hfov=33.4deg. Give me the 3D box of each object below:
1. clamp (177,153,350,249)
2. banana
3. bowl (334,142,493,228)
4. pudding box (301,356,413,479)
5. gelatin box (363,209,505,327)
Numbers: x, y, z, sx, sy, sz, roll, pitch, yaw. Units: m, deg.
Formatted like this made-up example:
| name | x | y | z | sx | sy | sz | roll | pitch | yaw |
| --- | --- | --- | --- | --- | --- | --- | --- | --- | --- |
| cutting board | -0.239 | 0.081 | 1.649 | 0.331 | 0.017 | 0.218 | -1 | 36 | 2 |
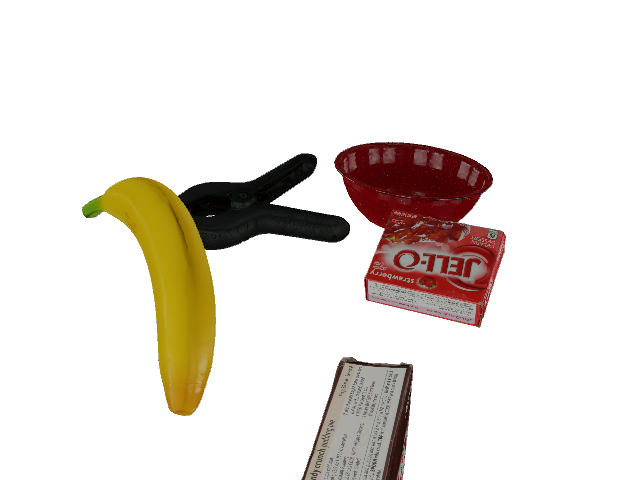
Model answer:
| name | x | y | z | sx | sy | sz | roll | pitch | yaw |
| --- | --- | --- | --- | --- | --- | --- | --- | --- | --- |
| clamp | -0.065 | -0.035 | 0.968 | 0.171 | 0.039 | 0.120 | -3 | 34 | -7 |
| banana | -0.099 | 0.018 | 0.673 | 0.037 | 0.070 | 0.198 | 11 | 34 | -37 |
| bowl | 0.093 | -0.049 | 1.092 | 0.162 | 0.055 | 0.162 | 4 | 23 | -2 |
| pudding box | 0.015 | 0.116 | 0.465 | 0.039 | 0.090 | 0.113 | 7 | 24 | 6 |
| gelatin box | 0.085 | 0.019 | 0.787 | 0.089 | 0.073 | 0.030 | 12 | -40 | 15 |
